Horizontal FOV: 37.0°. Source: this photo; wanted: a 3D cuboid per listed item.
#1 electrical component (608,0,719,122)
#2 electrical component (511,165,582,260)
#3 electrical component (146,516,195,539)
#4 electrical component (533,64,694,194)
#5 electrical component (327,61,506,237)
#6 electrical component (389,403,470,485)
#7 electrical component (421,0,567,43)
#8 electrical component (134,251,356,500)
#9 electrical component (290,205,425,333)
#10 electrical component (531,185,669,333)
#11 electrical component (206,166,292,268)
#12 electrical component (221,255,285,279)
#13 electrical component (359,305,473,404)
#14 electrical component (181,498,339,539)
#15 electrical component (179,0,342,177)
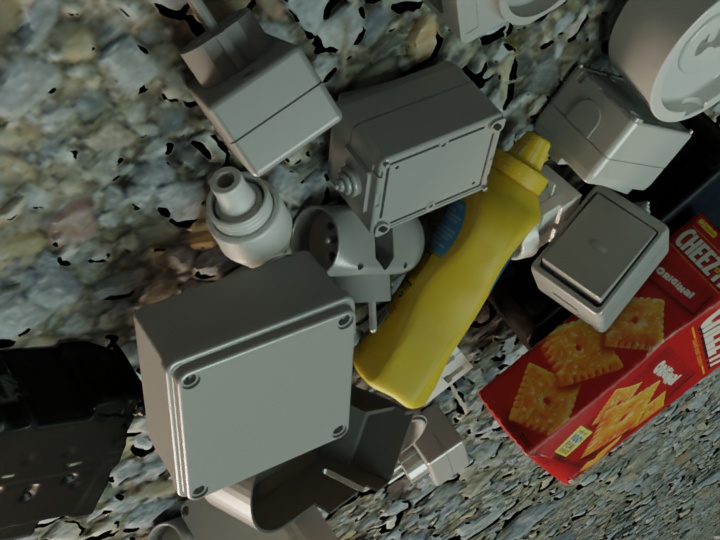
[{"bbox_3d":[0.207,-0.154,0.680,0.108,0.060,0.108,-27,149,-18],"label":"electrical component"},{"bbox_3d":[0.122,-0.038,0.769,0.055,0.048,0.066,-32,151,-25],"label":"electrical component"},{"bbox_3d":[-0.143,0.236,0.872,0.079,0.044,0.077,-47,149,18],"label":"electrical component"},{"bbox_3d":[0.173,-0.092,0.730,0.096,0.061,0.061,1,133,-47],"label":"electrical component"},{"bbox_3d":[0.022,-0.069,0.602,0.096,0.061,0.061,-23,148,-22],"label":"electrical component"},{"bbox_3d":[0.055,0.171,0.989,0.077,0.047,0.065,-33,150,-7],"label":"electrical component"},{"bbox_3d":[0.064,-0.185,0.483,0.089,0.061,0.150,-32,150,-9],"label":"electrical component"},{"bbox_3d":[-0.062,0.058,0.595,0.109,0.056,0.108,-20,137,-25],"label":"electrical component"},{"bbox_3d":[0.000,0.000,0.667,0.043,0.079,0.077,-4,179,44],"label":"electrical component"},{"bbox_3d":[0.174,-0.015,0.761,0.096,0.062,0.061,-51,158,-3],"label":"electrical component"},{"bbox_3d":[-0.063,-0.032,0.581,0.043,0.043,0.062,-34,149,-6],"label":"electrical component"},{"bbox_3d":[-0.056,0.036,0.677,0.056,0.050,0.089,-32,150,-11],"label":"electrical component"},{"bbox_3d":[0.040,0.061,0.815,0.056,0.050,0.089,-38,150,2],"label":"electrical component"},{"bbox_3d":[-0.076,0.202,0.826,0.078,0.113,0.057,-47,152,17],"label":"electrical component"},{"bbox_3d":[-0.055,-0.092,0.484,0.047,0.083,0.075,-35,112,-3],"label":"electrical component"}]
